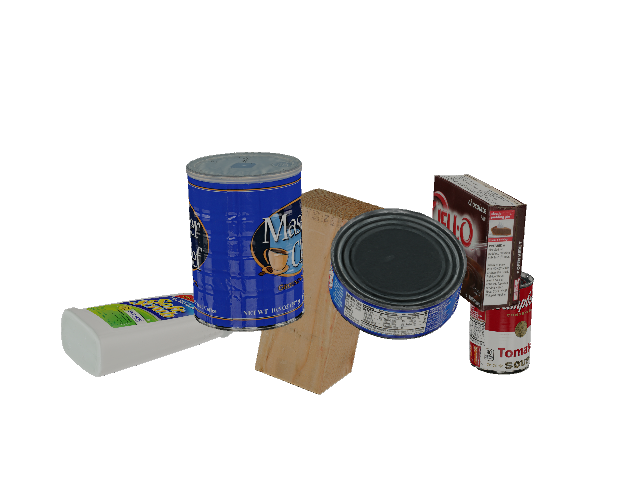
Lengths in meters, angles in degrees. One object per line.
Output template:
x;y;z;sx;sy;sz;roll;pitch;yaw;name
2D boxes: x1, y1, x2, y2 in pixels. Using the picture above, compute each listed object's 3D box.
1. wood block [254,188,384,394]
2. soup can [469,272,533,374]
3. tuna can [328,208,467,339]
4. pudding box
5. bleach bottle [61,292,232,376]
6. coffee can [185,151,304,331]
-0.001;0.055;1.220;0.090;0.206;0.090;18;19;21;wood block
0.200;0.090;1.184;0.068;0.102;0.068;-1;14;0;soup can
0.048;0.021;0.676;0.086;0.086;0.034;0;-44;-4;tuna can
0.130;-0.001;0.897;0.039;0.090;0.114;-5;17;-19;pudding box
-0.197;0.104;1.370;0.250;0.068;0.103;-13;28;-39;bleach bottle
-0.066;-0.001;0.961;0.103;0.140;0.103;-1;16;0;coffee can
